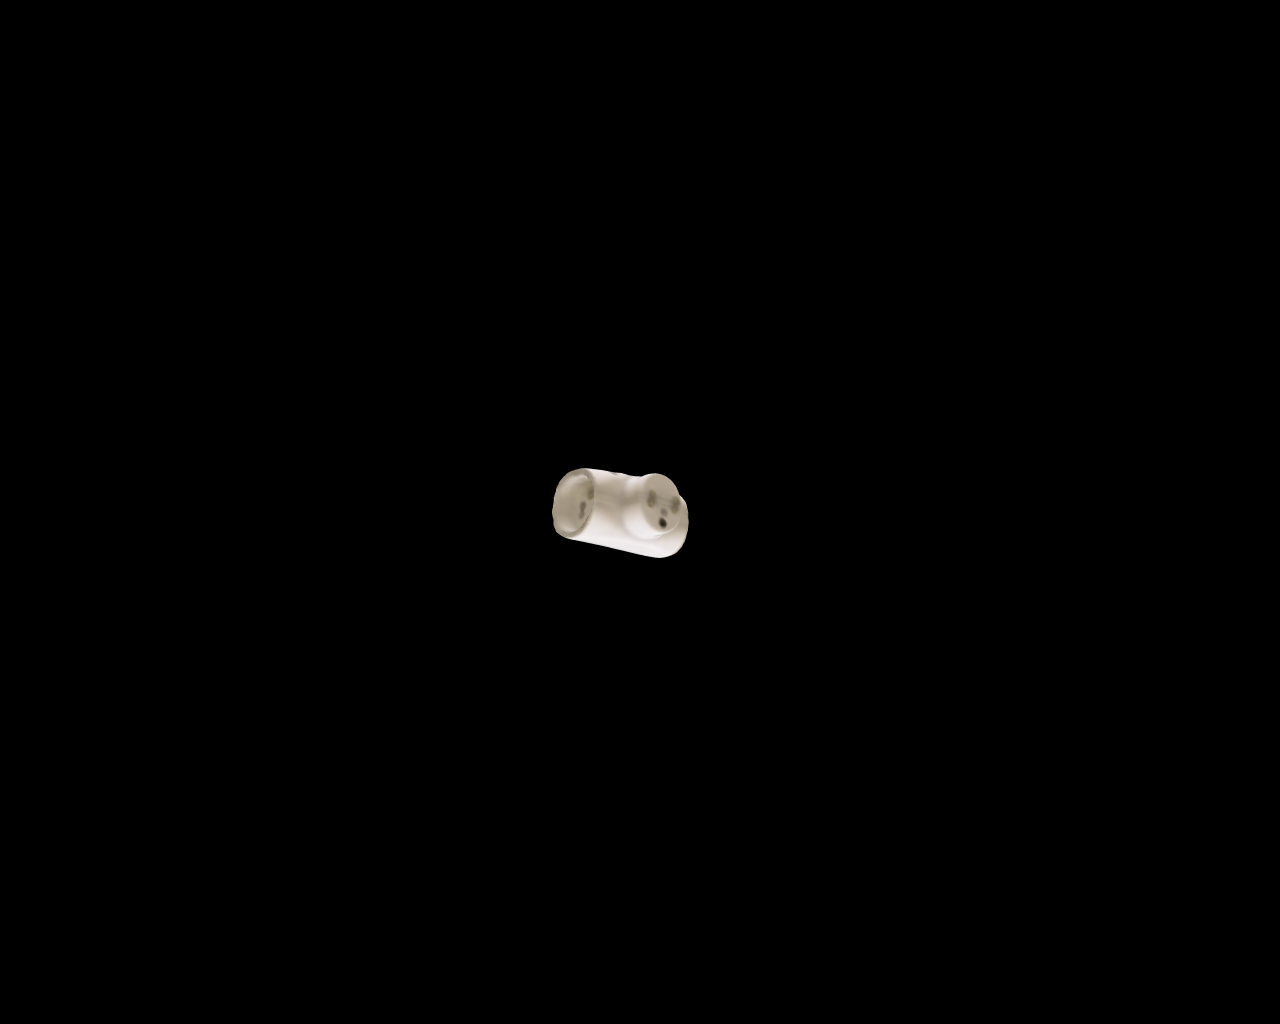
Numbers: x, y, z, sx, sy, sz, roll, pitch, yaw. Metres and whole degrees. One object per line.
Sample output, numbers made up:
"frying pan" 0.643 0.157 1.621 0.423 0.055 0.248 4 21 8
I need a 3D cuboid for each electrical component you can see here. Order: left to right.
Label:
"electrical component" 0.001 -0.003 0.650 0.077 0.044 0.079 14 -21 -40
